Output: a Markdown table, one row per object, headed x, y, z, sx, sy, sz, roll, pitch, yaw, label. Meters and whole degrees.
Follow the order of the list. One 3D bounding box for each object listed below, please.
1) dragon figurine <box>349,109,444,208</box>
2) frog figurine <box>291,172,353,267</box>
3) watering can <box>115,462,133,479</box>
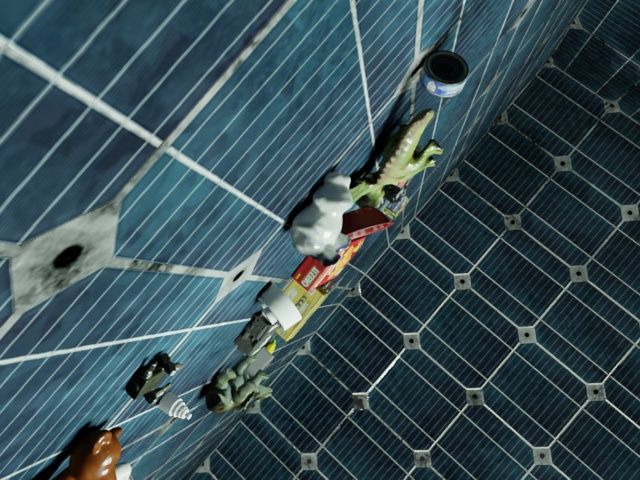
| x | y | z | sx | sy | sz | roll | pitch | yaw | label |
| --- | --- | --- | --- | --- | --- | --- | --- | --- | --- |
| 0.131 | -0.143 | 1.111 | 0.243 | 0.123 | 0.407 | -41 | 169 | 0 | dragon figurine |
| 0.003 | -0.049 | 0.971 | 0.139 | 0.123 | 0.157 | -27 | 120 | -43 | frog figurine |
| -0.497 | 0.578 | 1.017 | 0.350 | 0.104 | 0.221 | -48 | 169 | -10 | watering can |
